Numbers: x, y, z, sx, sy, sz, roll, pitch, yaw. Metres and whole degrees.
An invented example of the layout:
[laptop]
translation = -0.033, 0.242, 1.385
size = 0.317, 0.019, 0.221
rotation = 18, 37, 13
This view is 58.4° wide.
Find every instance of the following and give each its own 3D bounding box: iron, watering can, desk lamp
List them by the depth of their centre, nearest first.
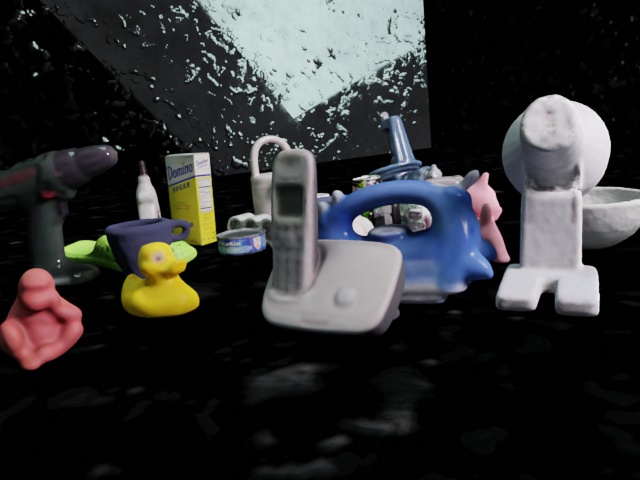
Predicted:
[desk lamp]
translation = 0.256, -0.049, 0.628
size = 0.117, 0.214, 0.204
rotation = 0, 13, 24
[iron]
translation = 0.075, -0.007, 0.688
size = 0.257, 0.141, 0.119
rotation = -1, 12, 19
[watering can]
translation = -0.087, -0.117, 1.176
size = 0.172, 0.194, 0.101
rotation = 5, 16, 43

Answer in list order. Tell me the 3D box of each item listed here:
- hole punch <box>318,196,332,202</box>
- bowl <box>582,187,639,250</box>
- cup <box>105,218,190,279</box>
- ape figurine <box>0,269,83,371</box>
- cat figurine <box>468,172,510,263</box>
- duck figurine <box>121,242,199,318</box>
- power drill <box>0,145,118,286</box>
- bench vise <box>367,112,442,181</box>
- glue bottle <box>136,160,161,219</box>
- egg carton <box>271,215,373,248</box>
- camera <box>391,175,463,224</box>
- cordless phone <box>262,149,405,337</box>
[hole punch]
translation = 0.008, -0.034, 0.982
size = 0.108, 0.091, 0.101
rotation = -6, 12, -3
[bowl]
translation = 0.381, -0.028, 0.817
size = 0.167, 0.075, 0.167
rotation = -5, 11, 1
[cup]
translation = -0.244, 0.019, 0.832
size = 0.118, 0.095, 0.091
rotation = -10, 12, -19
[ape figurine]
translation = -0.286, 0.075, 0.583
size = 0.078, 0.092, 0.076
rotation = -10, 12, -21
[cat figurine]
translation = 0.228, -0.035, 0.816
size = 0.067, 0.118, 0.128
rotation = -4, 12, 9
[duck figurine]
translation = -0.202, 0.045, 0.706
size = 0.104, 0.086, 0.078
rotation = 1, 13, 29
[power drill]
translation = -0.412, -0.037, 0.900
size = 0.229, 0.208, 0.075
rotation = -4, 12, 5
[bench vise]
translation = 0.188, -0.167, 1.225
size = 0.206, 0.220, 0.122
rotation = 5, 16, 43
[glue bottle]
translation = -0.318, -0.060, 1.061
size = 0.037, 0.173, 0.078
rotation = -8, 12, -11
[egg carton]
translation = 0.008, 0.003, 0.854
size = 0.150, 0.069, 0.107
rotation = -2, 12, 19
[camera]
translation = 0.193, -0.059, 0.994
size = 0.136, 0.101, 0.143
rotation = -4, 12, 9
[cordless phone]
translation = 0.008, 0.001, 0.573
size = 0.147, 0.185, 0.094
rotation = 1, 13, 30
